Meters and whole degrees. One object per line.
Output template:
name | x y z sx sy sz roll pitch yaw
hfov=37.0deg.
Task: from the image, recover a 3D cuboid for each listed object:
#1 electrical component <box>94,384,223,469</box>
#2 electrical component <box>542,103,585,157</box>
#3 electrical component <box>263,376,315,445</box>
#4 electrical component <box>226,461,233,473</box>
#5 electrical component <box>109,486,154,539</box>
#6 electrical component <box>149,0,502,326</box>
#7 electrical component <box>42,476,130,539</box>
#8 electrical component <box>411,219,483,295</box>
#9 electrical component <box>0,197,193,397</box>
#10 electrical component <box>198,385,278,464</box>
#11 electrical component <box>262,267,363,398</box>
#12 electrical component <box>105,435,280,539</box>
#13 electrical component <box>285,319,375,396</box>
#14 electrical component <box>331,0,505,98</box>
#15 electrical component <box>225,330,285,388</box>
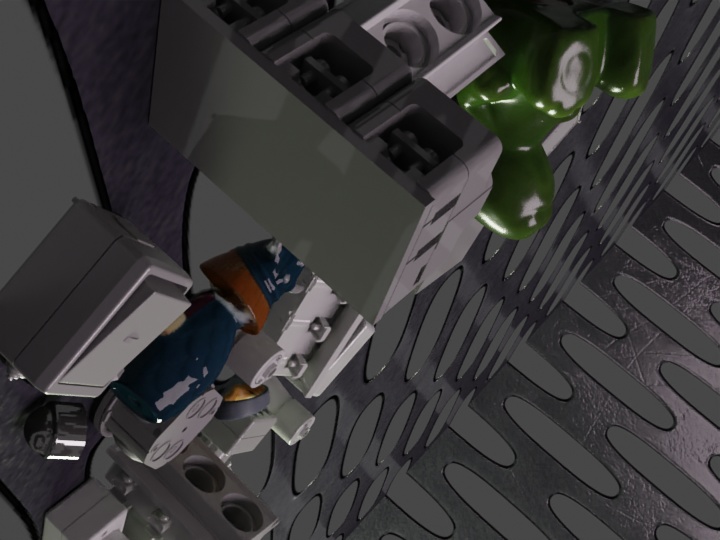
electrical component | -0.137 0.092 0.733 0.080 0.051 0.080 -45 165 -16
electrical component | 0.160 -0.136 1.025 0.096 0.061 0.061 -48 167 -4
electrical component | -0.074 0.130 0.996 0.044 0.065 0.044 -46 165 -16
electrical component | -0.144 0.192 0.965 0.079 0.043 0.077 -37 176 38
electrical component | -0.187 0.206 0.871 0.045 0.055 0.045 -46 166 -15
electrical component | -0.018 -0.063 0.483 0.062 0.150 0.089 -39 162 -34
electrical component | -0.195 0.208 0.806 0.047 0.077 0.065 -38 162 -38
electrical component | 0.080 -0.064 0.970 0.089 0.062 0.150 -33 159 -48
electrical component | -0.137 0.023 0.531 0.096 0.061 0.062 -50 166 1
electrical component | -0.120 0.142 0.926 0.076 0.047 0.066 -51 166 4
electrical component | -0.039 0.028 0.826 0.063 0.078 0.121 6 129 -37
electrical component | -0.131 0.173 0.816 0.063 0.121 0.079 -54 166 27
electrical component | -0.032 0.055 0.934 0.096 0.062 0.061 -49 167 -1
electrical component | 0.015 -0.120 0.615 0.121 0.078 0.063 -41 -174 -31
electrical component | -0.085 0.051 0.755 0.044 0.065 0.044 -46 166 -15
